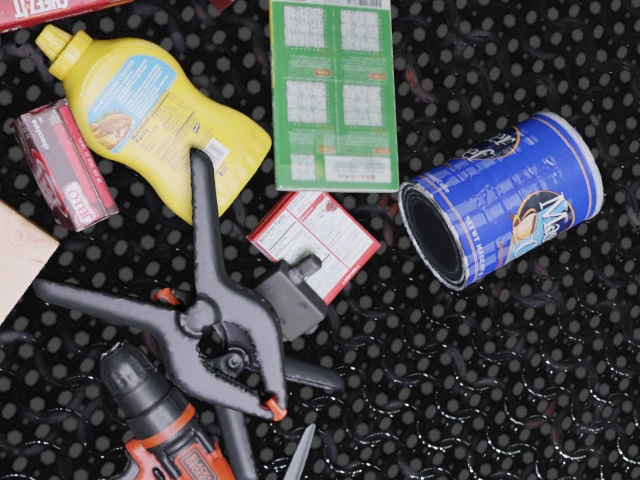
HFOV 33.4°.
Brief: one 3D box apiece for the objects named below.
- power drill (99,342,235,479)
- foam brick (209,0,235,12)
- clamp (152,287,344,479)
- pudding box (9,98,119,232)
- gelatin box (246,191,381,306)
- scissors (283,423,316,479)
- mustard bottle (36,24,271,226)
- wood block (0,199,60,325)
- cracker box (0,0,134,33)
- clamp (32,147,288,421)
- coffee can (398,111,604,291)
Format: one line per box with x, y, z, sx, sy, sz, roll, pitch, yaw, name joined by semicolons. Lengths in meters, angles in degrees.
-0.169;0.198;0.845;0.187;0.057;0.184;-36;102;-11;power drill
-0.083;-0.229;0.843;0.078;0.053;0.051;45;80;-16;foam brick
-0.062;0.098;0.858;0.120;0.039;0.171;-36;94;-29;clamp
-0.191;-0.054;0.790;0.039;0.114;0.090;-26;101;-15;pudding box
-0.006;0.001;0.896;0.089;0.030;0.073;44;81;-14;gelatin box
-0.061;0.252;0.904;0.096;0.016;0.202;7;92;-18;scissors
-0.138;-0.100;0.832;0.191;0.058;0.096;38;87;-17;mustard bottle
-0.302;-0.025;0.770;0.206;0.090;0.091;37;83;-17;wood block
-0.237;-0.265;0.783;0.164;0.072;0.214;-17;100;-15;cracker box
-0.104;0.058;0.810;0.164;0.036;0.210;-33;95;-1;clamp
0.152;-0.034;0.905;0.140;0.103;0.103;-28;102;-14;coffee can
